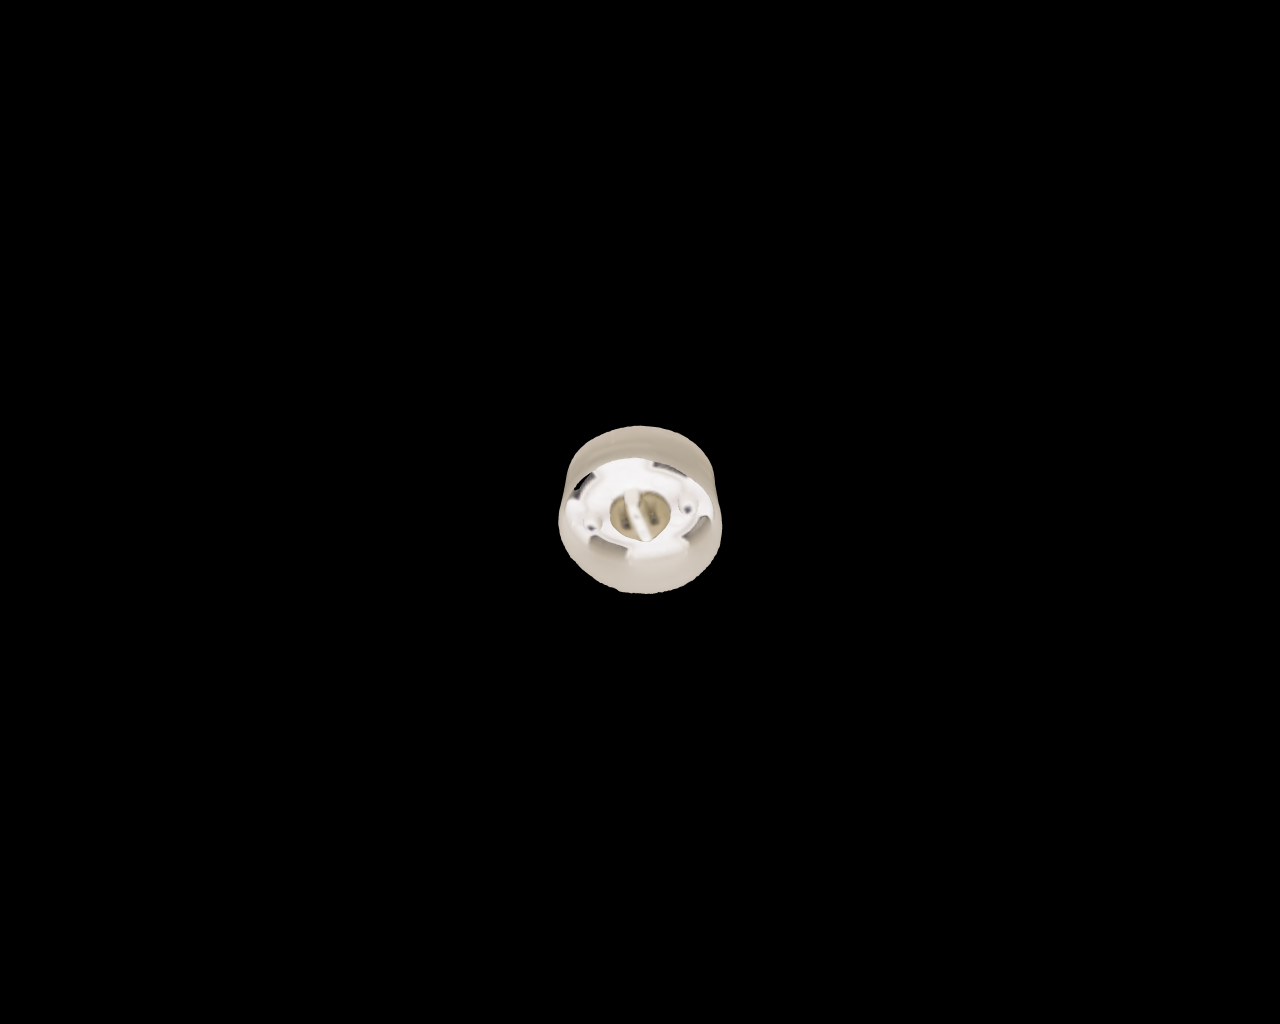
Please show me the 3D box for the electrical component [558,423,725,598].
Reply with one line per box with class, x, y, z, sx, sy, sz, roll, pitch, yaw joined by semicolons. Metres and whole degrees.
electrical component;0.001;-0.003;0.650;0.099;0.064;0.099;0;-42;0
